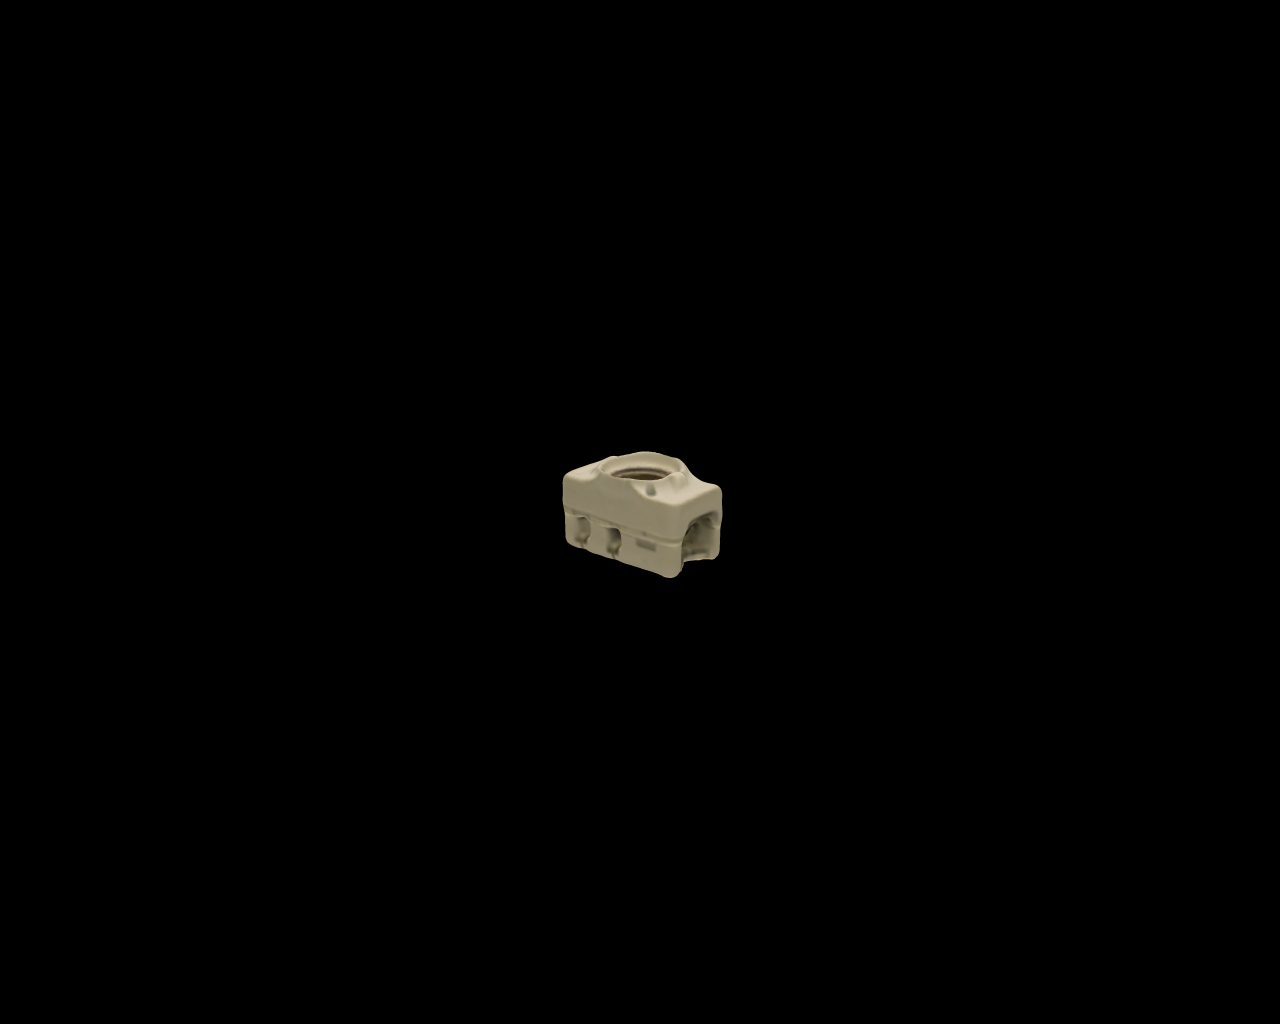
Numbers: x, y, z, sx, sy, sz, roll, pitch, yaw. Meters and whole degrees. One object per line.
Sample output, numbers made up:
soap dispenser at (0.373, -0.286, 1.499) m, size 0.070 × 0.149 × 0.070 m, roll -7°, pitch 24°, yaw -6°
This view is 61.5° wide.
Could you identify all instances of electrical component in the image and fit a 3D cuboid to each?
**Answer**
electrical component at (0.001, -0.003, 0.650) m, size 0.089 × 0.055 × 0.050 m, roll 17°, pitch 27°, yaw 38°
